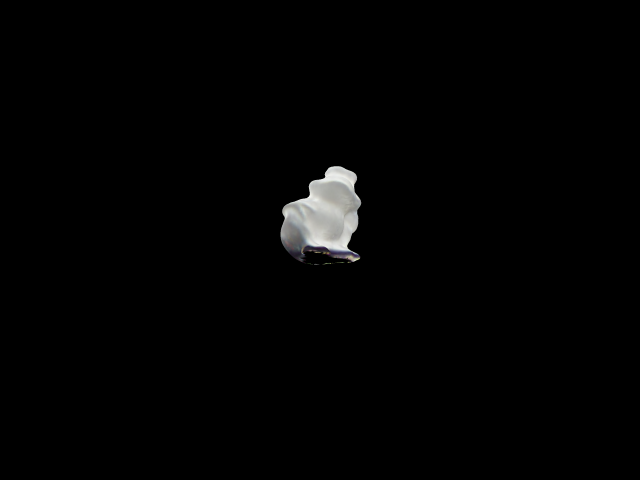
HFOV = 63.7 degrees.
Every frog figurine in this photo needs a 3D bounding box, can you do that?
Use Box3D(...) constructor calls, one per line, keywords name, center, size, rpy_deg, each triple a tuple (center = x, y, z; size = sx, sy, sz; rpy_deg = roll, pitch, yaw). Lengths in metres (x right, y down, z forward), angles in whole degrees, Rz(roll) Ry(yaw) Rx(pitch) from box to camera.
Box3D(name="frog figurine", center=(0.003, -0.043, 0.850), size=(0.137, 0.162, 0.121), rpy_deg=(7, -19, -22))
